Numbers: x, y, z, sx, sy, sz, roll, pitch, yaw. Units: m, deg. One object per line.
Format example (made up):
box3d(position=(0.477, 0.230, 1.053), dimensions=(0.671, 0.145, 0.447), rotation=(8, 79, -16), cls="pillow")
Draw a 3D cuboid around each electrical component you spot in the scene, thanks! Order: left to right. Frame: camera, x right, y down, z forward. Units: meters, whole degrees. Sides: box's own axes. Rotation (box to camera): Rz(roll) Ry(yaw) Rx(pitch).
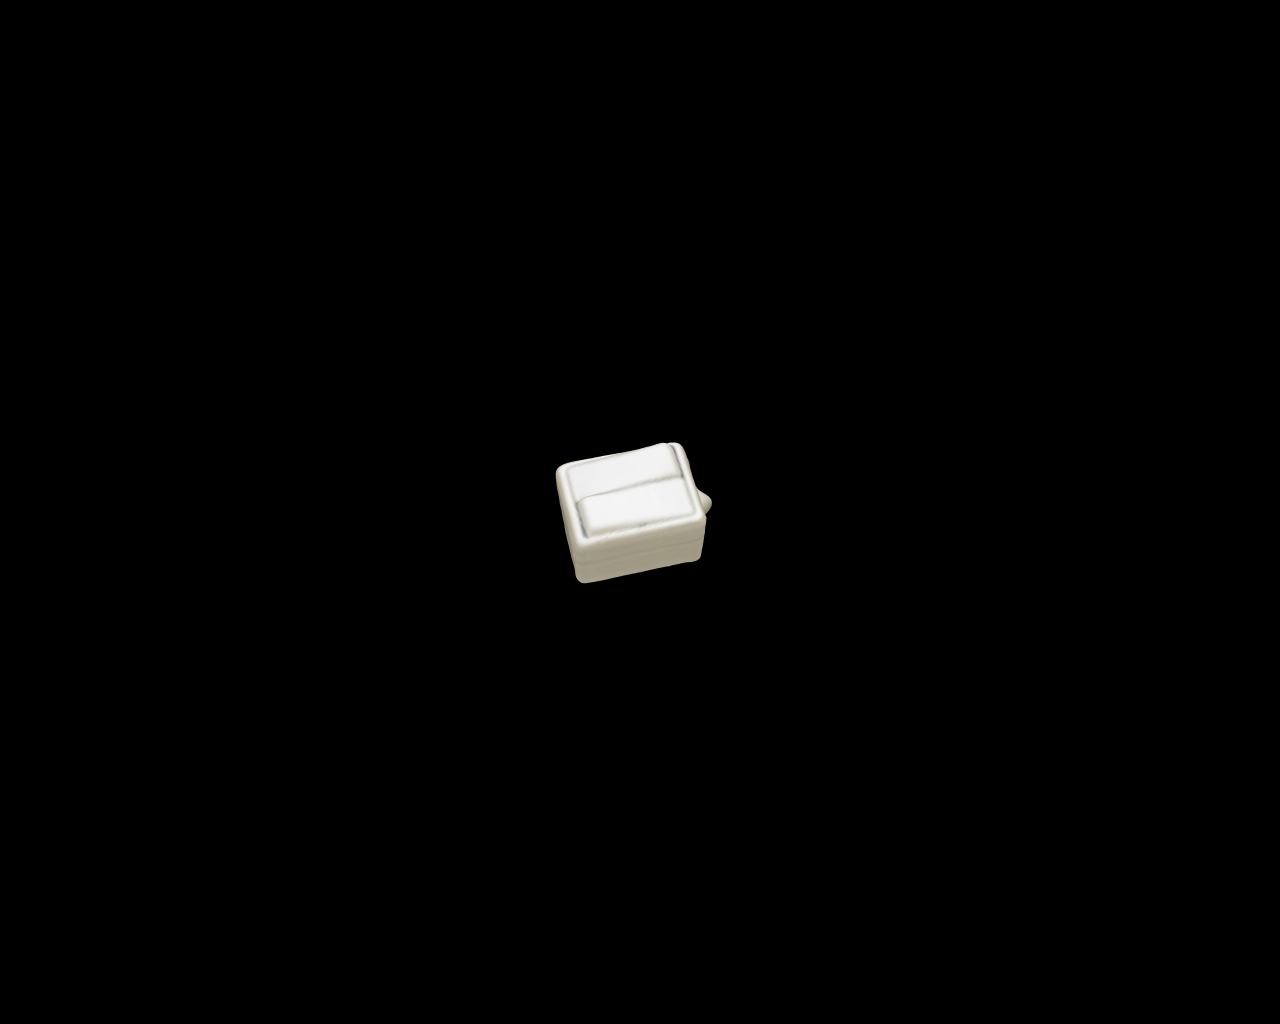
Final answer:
box3d(position=(0.001, -0.003, 0.650), dimensions=(0.096, 0.062, 0.061), rotation=(-11, -29, -6), cls="electrical component")
